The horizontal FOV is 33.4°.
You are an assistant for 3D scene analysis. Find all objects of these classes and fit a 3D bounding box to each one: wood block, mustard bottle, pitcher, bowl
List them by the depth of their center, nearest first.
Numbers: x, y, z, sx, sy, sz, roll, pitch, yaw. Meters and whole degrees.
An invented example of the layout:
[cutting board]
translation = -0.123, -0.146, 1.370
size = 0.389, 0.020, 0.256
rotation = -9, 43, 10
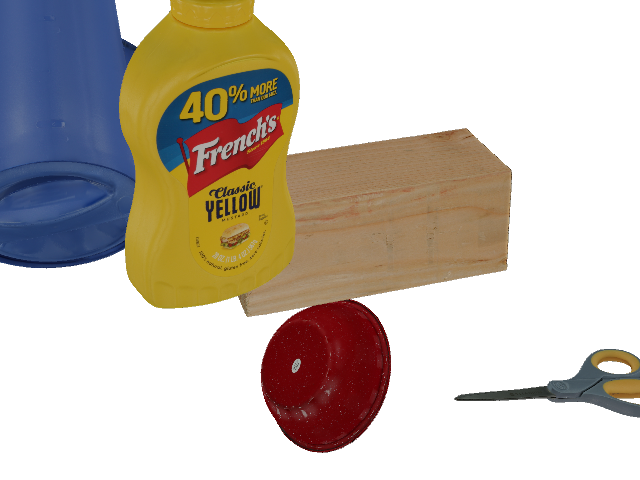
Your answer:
[mustard bottle]
translation = -0.056, -0.059, 0.557
size = 0.096, 0.192, 0.058
rotation = -17, 39, -28
[pitcher]
translation = -0.188, -0.111, 0.774
size = 0.145, 0.243, 0.149
rotation = -21, -31, 17
[wood block]
translation = 0.031, -0.016, 0.820
size = 0.206, 0.090, 0.091
rotation = -10, 29, -13
[bowl]
translation = -0.008, 0.130, 1.080
size = 0.162, 0.162, 0.055
rotation = 0, -16, 42

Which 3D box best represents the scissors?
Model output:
[scissors]
translation = 0.211, 0.120, 0.931
size = 0.201, 0.016, 0.096
rotation = 6, 28, -4
